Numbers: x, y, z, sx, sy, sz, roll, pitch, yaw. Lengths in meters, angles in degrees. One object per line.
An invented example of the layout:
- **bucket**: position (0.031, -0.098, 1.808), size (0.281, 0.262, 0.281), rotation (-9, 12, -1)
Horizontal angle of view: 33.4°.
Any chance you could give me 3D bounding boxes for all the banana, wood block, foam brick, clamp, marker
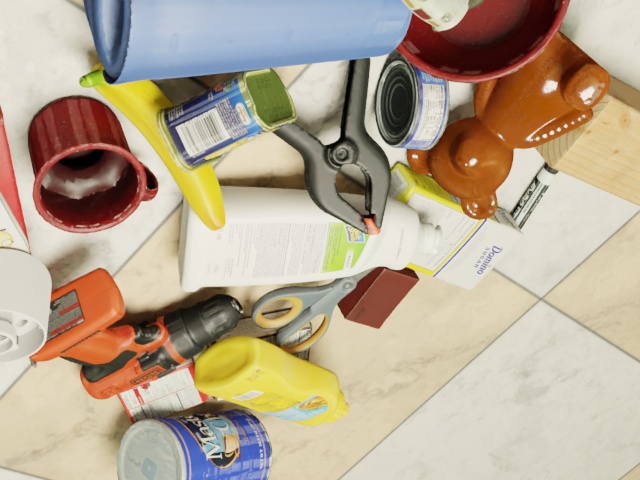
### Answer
- **banana**: position (-0.139, -0.089, 0.911), size (0.037, 0.069, 0.197), rotation (-14, 136, 30)
- **wood block**: position (0.311, -0.103, 1.100), size (0.205, 0.091, 0.090), rotation (17, 121, -37)
- **foam brick**: position (0.057, 0.048, 1.147), size (0.052, 0.051, 0.078), rotation (19, 119, -36)
- **clamp**: position (0.005, -0.081, 0.966), size (0.120, 0.039, 0.171), rotation (-15, 97, 1)
- **marker**: position (0.234, -0.050, 1.164), size (0.020, 0.020, 0.121), rotation (8, 126, -31)

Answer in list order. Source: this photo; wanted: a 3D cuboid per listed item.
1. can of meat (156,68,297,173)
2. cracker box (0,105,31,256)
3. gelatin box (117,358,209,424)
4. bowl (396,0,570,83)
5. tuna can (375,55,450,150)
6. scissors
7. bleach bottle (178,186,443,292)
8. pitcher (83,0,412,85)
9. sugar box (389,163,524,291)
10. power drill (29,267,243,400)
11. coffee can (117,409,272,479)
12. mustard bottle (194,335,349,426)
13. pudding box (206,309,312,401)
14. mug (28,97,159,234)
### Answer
- **can of meat**: position (-0.076, -0.103, 0.895), size (0.084, 0.102, 0.057), rotation (-23, 95, 20)
- **cracker box**: position (-0.331, -0.020, 0.884), size (0.164, 0.072, 0.214), rotation (-12, 135, -15)
- **gelatin box**: position (-0.173, 0.160, 1.156), size (0.089, 0.030, 0.073), rotation (-21, 137, -7)
- **bowl**: position (0.131, -0.210, 0.901), size (0.162, 0.162, 0.055), rotation (-39, 172, 12)
- **tuna can**: position (0.083, -0.126, 0.974), size (0.033, 0.086, 0.086), rotation (0, 130, -24)
- **scissors**: position (0.008, 0.042, 1.090), size (0.096, 0.016, 0.202), rotation (25, 116, -31)
- **bleach bottle**: position (-0.007, 0.001, 1.028), size (0.250, 0.068, 0.103), rotation (2, 125, -13)
- **pitcher**: position (-0.050, -0.197, 0.813), size (0.242, 0.149, 0.145), rotation (-7, 104, -25)
- **sugar box**: position (0.123, -0.011, 1.129), size (0.175, 0.048, 0.093), rotation (19, 122, -40)
- **power drill**: position (-0.183, 0.087, 1.029), size (0.184, 0.057, 0.187), rotation (-30, 153, 9)
- **coffee can**: position (-0.136, 0.242, 1.171), size (0.140, 0.103, 0.103), rotation (3, 130, -51)
- **mustard bottle**: position (-0.035, 0.157, 1.133), size (0.096, 0.058, 0.191), rotation (-24, 143, 34)
- **pudding box**: position (-0.067, 0.125, 1.169), size (0.113, 0.039, 0.090), rotation (-11, 132, -20)
- **mug**: position (-0.190, -0.064, 0.903), size (0.117, 0.081, 0.093), rotation (14, 123, -34)
